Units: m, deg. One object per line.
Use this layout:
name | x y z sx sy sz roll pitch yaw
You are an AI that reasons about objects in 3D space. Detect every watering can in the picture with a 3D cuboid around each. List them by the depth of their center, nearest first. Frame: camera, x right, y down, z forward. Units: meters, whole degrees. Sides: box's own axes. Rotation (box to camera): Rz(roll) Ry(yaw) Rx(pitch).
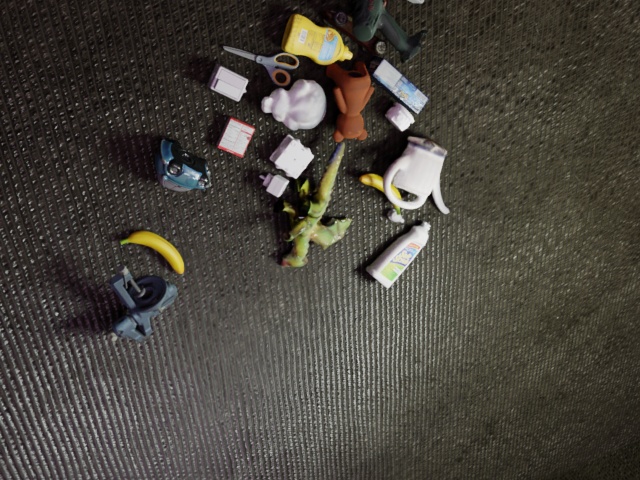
watering can | 0.329 -0.197 1.611 0.346 0.105 0.222 11 105 -42

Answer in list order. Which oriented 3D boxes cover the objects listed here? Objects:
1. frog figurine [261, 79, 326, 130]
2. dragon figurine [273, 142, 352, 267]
frog figurine | -0.068 -0.360 1.361 0.160 0.125 0.134 -1 133 -34
dragon figurine | 0.005 -0.078 1.544 0.408 0.124 0.240 -50 139 7
